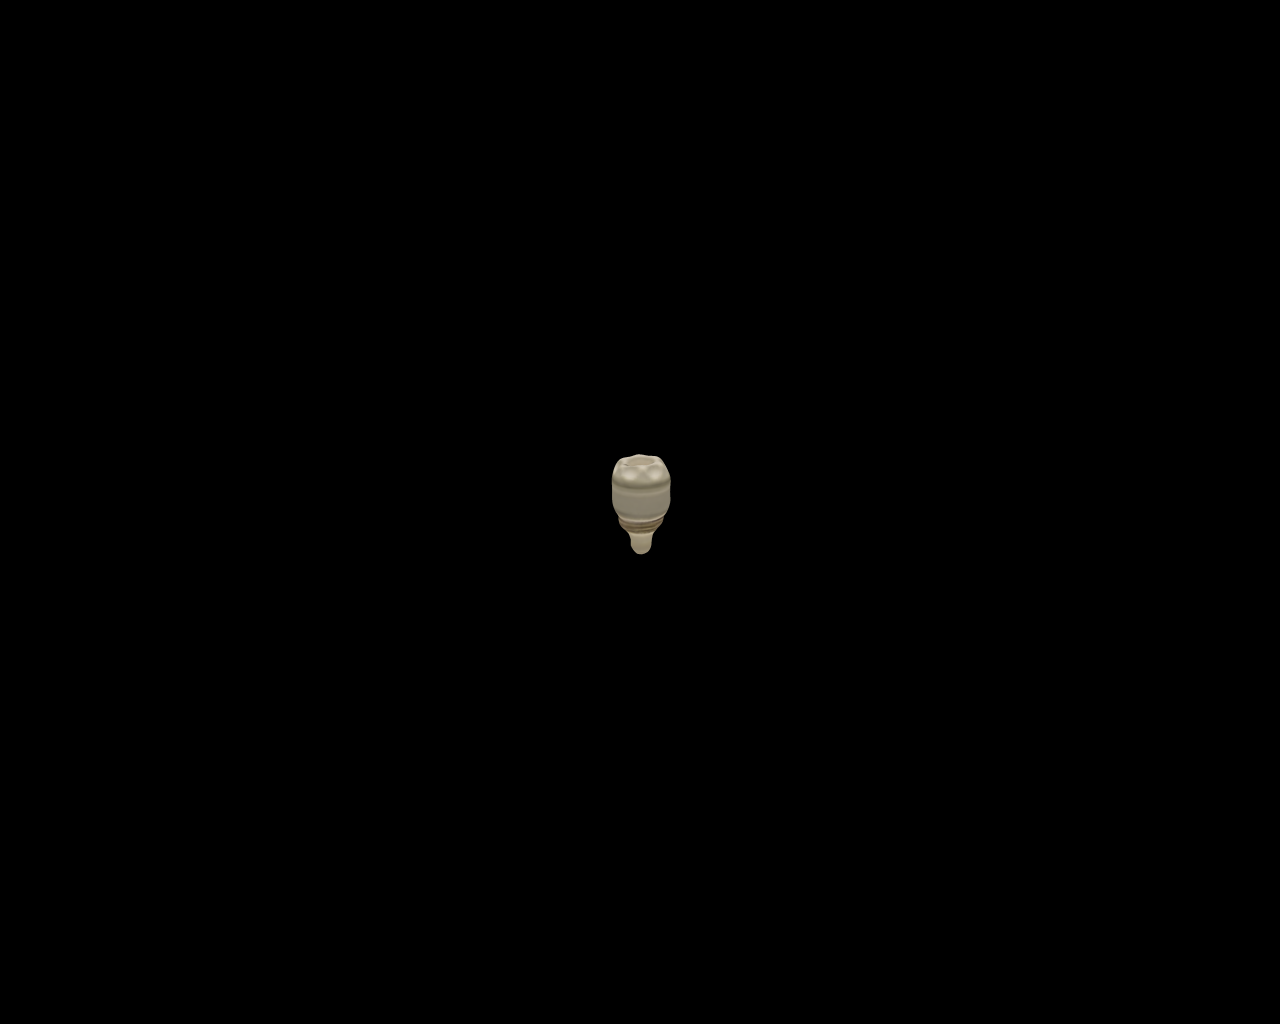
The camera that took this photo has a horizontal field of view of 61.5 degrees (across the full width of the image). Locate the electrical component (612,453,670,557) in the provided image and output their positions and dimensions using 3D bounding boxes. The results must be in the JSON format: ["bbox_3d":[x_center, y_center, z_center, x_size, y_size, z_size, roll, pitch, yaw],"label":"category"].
[{"bbox_3d":[0.001,-0.003,0.650,0.035,0.061,0.035,0,21,0],"label":"electrical component"}]
